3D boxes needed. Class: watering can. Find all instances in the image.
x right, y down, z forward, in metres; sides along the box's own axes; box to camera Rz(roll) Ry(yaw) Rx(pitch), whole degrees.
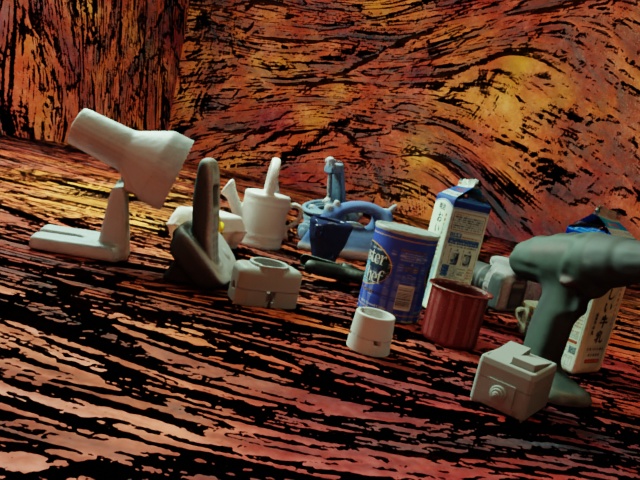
[{"bbox_3d":[-0.122,-0.083,1.232,0.173,0.194,0.100,8,10,-29],"label":"watering can"}]

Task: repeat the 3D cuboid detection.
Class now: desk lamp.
[{"bbox_3d":[-0.309,-0.079,0.869,0.203,0.213,0.117,10,9,-15],"label":"desk lamp"}]

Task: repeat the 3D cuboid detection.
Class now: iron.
[{"bbox_3d":[0.075,-0.032,1.362,0.259,0.141,0.118,8,10,-30],"label":"iron"}]

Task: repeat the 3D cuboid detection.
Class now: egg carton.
[{"bbox_3d":[-0.218,-0.022,1.115,0.107,0.069,0.151,17,10,26],"label":"egg carton"}]

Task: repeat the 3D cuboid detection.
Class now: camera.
[{"bbox_3d":[0.372,0.081,1.192,0.144,0.101,0.136,6,11,-38],"label":"camera"}]

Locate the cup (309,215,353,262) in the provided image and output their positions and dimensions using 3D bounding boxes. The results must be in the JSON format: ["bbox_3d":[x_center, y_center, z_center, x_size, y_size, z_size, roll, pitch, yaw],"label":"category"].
[{"bbox_3d":[0.011,0.004,1.189,0.091,0.095,0.118,16,9,20],"label":"cup"}]

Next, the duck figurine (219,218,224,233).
[{"bbox_3d":[-0.200,-0.008,0.993,0.077,0.086,0.105,16,9,21],"label":"duck figurine"}]

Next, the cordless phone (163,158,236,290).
[{"bbox_3d":[-0.160,-0.028,0.849,0.094,0.185,0.147,12,9,-2],"label":"cordless phone"}]

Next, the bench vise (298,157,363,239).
[{"bbox_3d":[0.033,-0.100,1.475,0.121,0.220,0.208,16,9,22],"label":"bench vise"}]

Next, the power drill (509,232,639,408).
[{"bbox_3d":[0.305,0.087,0.694,0.076,0.208,0.229,9,9,-20],"label":"power drill"}]

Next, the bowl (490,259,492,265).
[{"bbox_3d":[0.462,0.098,1.305,0.167,0.075,0.167,12,9,-2],"label":"bowl"}]

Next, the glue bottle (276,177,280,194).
[{"bbox_3d":[-0.116,-0.086,1.330,0.037,0.173,0.078,14,9,10],"label":"glue bottle"}]
